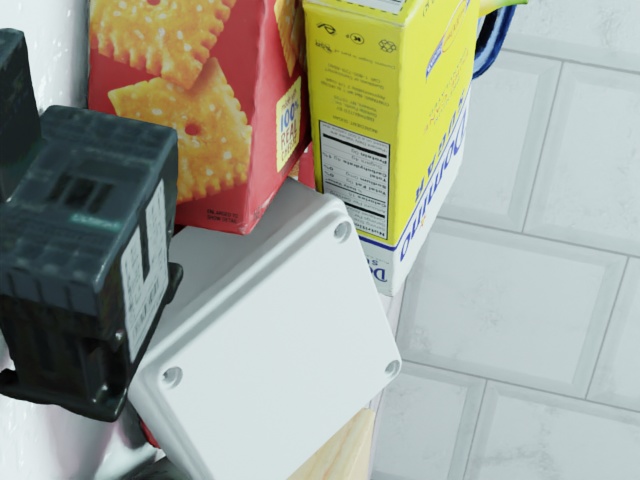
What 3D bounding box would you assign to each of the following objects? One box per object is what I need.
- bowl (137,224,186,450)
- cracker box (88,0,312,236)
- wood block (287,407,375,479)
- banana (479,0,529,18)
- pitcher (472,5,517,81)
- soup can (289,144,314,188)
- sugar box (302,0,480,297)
[{"bbox_3d":[-0.045,0.031,0.552,0.162,0.055,0.162,8,90,-81],"label":"bowl"},{"bbox_3d":[-0.027,-0.132,0.410,0.164,0.072,0.214,-63,162,-64],"label":"cracker box"},{"bbox_3d":[-0.039,0.199,0.686,0.205,0.090,0.091,-61,162,-47],"label":"wood block"},{"bbox_3d":[0.069,-0.130,0.713,0.197,0.070,0.037,-50,137,-36],"label":"banana"},{"bbox_3d":[0.074,-0.179,0.829,0.145,0.149,0.243,57,49,-79],"label":"pitcher"},{"bbox_3d":[-0.007,-0.086,0.642,0.068,0.068,0.102,-59,159,-67],"label":"soup can"},{"bbox_3d":[0.033,-0.061,0.448,0.093,0.048,0.176,-61,159,-29],"label":"sugar box"}]
